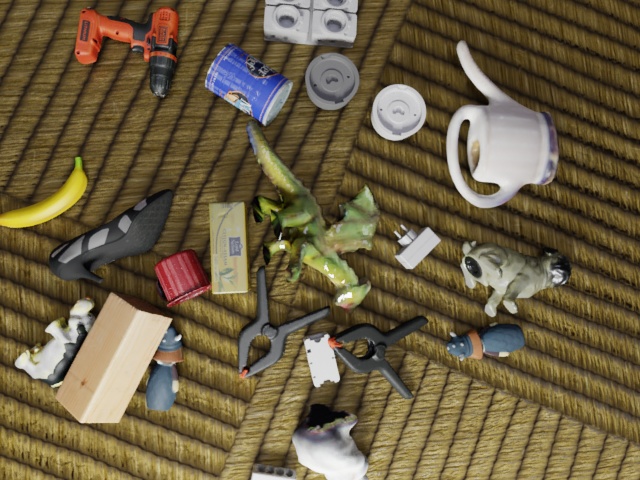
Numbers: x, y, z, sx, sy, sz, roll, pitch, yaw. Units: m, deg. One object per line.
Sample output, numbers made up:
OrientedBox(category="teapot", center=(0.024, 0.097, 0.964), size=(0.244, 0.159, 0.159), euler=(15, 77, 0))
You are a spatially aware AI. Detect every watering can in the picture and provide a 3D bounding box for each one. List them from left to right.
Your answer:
OrientedBox(category="watering can", center=(0.369, -0.235, 1.048), size=(0.224, 0.103, 0.350), euler=(3, 83, -6))

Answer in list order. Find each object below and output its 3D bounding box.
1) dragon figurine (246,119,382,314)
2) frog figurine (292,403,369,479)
OrientedBox(category="dragon figurine", center=(0.003, -0.051, 1.019), size=(0.244, 0.121, 0.411), euler=(-10, 87, -23))
OrientedBox(category="frog figurine", center=(0.021, 0.402, 0.953), size=(0.137, 0.124, 0.159), euler=(-8, 96, 27))
